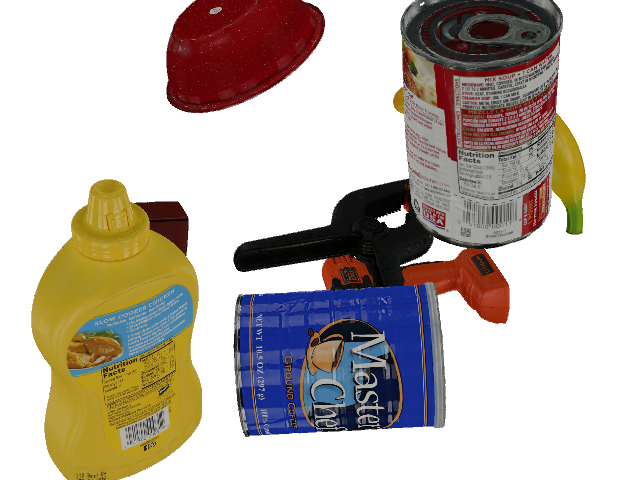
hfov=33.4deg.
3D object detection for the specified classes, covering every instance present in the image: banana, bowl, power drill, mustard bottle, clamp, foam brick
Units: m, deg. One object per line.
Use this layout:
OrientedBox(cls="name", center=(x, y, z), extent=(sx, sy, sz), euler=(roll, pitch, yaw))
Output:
OrientedBox(cls="banana", center=(0.123, -0.083, 0.766), extent=(0.037, 0.070, 0.198), euler=(5, 29, -44))
OrientedBox(cls="bowl", center=(-0.080, -0.186, 0.959), extent=(0.162, 0.162, 0.055), euler=(0, -44, 36))
OrientedBox(cls="power drill", center=(0.102, 0.062, 1.142), extent=(0.187, 0.057, 0.184), euler=(-4, 29, -9))
OrientedBox(cls="mustard bottle", center=(-0.115, 0.049, 0.607), extent=(0.096, 0.192, 0.058), euler=(-22, 44, -30))
OrientedBox(cls="clamp", center=(0.048, 0.007, 0.940), extent=(0.165, 0.036, 0.209), euler=(30, 41, 23))
OrientedBox(cls="foam brick", center=(-0.182, -0.008, 1.127), extent=(0.078, 0.051, 0.053), euler=(-4, 24, -17))

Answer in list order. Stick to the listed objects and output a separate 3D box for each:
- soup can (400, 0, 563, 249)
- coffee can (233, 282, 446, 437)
OrientedBox(cls="soup can", center=(0.073, -0.055, 0.481), extent=(0.068, 0.102, 0.068), euler=(-5, 41, 4))
OrientedBox(cls="coffee can", center=(0.014, 0.085, 0.760), extent=(0.140, 0.103, 0.103), euler=(-3, 0, 3))
